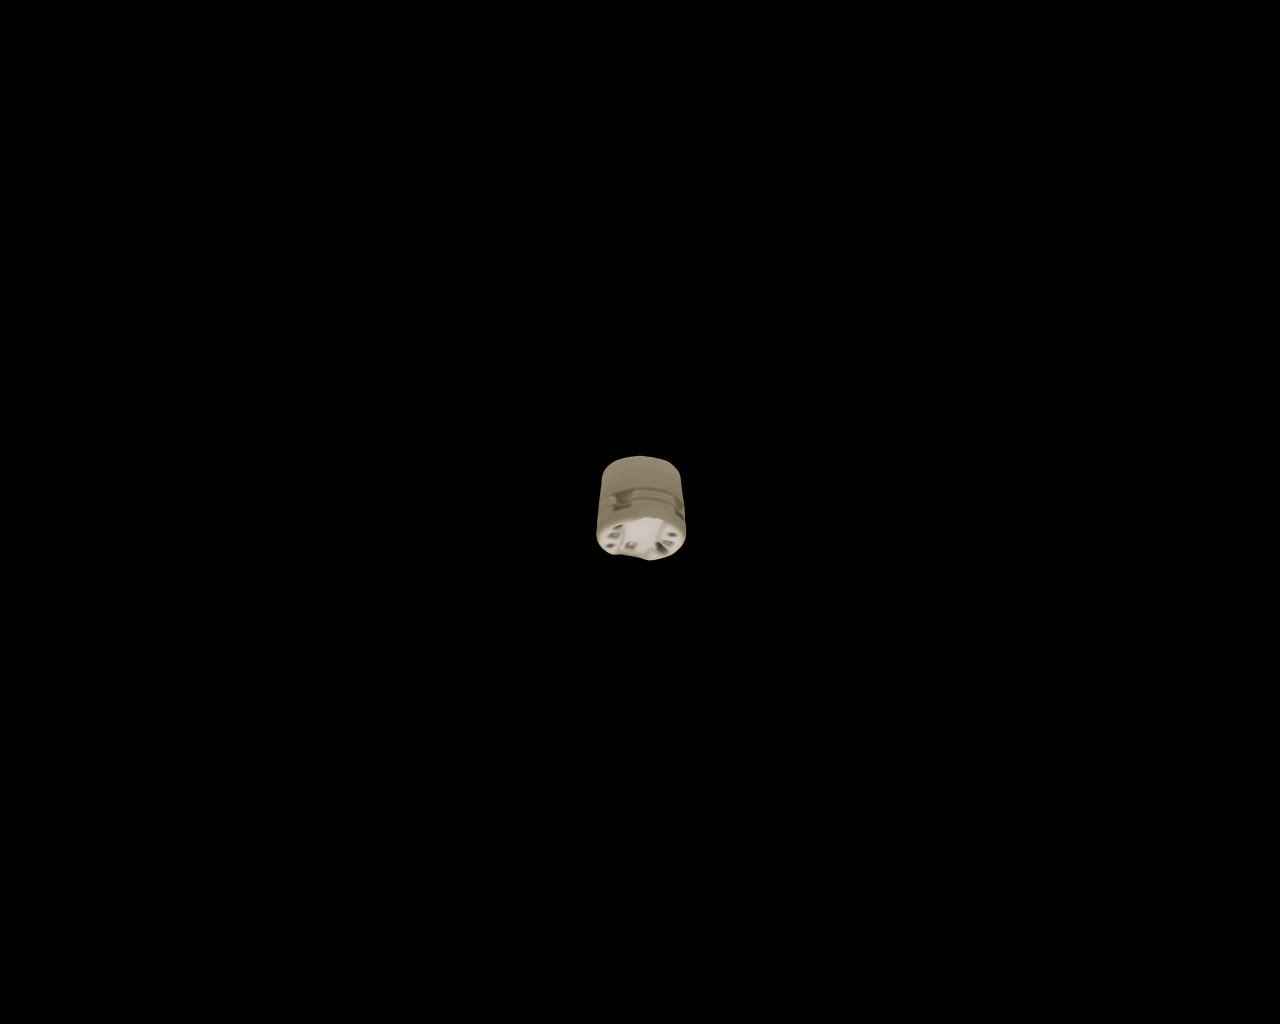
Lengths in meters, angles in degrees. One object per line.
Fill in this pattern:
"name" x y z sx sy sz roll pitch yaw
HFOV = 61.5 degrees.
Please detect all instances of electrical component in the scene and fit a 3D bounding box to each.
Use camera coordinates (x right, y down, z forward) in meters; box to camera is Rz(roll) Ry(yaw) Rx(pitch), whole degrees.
"electrical component" 0.001 -0.003 0.650 0.055 0.047 0.055 0 -31 0
